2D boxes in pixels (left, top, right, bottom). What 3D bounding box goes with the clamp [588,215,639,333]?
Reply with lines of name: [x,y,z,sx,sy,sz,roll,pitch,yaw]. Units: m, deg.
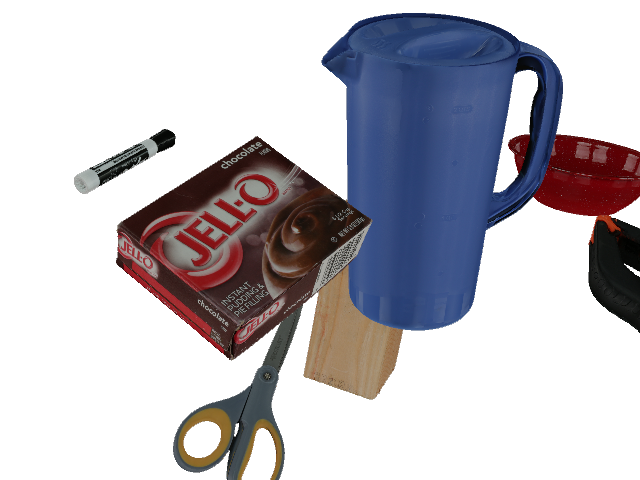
clamp: [0.246,0.045,0.719,0.120,0.039,0.171,-3,45,-19]

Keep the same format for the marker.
marker: [-0.180,-0.076,1.001,0.020,0.020,0.120,0,26,41]

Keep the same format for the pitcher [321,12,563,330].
pitcher: [0.092,-0.053,0.863,0.149,0.243,0.144,22,34,33]

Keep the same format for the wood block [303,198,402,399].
wood block: [0.051,0.061,1.209,0.090,0.206,0.090,17,24,15]

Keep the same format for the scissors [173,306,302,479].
scissors: [-0.064,0.116,0.865,0.096,0.201,0.016,10,-36,-9]

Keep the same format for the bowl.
bowl: [0.276,-0.067,1.135,0.162,0.055,0.162,6,21,-2]

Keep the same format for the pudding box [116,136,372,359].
pudding box: [-0.042,0.001,0.586,0.090,0.039,0.113,38,49,19]
